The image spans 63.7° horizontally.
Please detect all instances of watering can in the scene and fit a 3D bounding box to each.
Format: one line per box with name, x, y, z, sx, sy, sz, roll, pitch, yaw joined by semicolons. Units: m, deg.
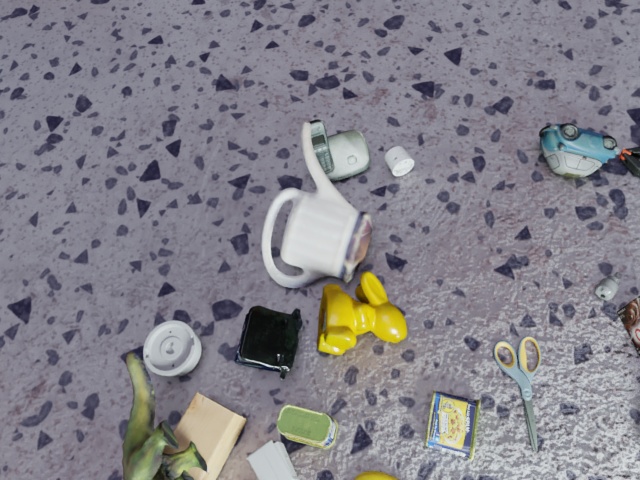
watering can;0.003;-0.054;1.071;0.225;0.104;0.345;18;99;7

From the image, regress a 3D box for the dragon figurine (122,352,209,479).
dragon figurine;-0.305;0.414;0.832;0.243;0.120;0.416;-37;63;-3
